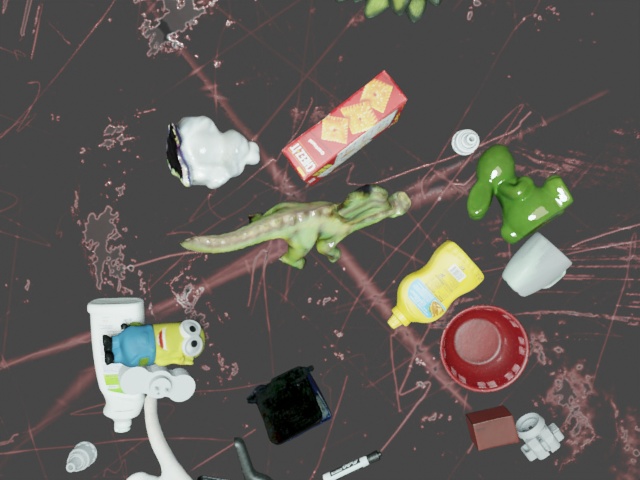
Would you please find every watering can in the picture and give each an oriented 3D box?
[{"bbox_3d":[-0.271,0.472,0.926,0.224,0.103,0.351,4,79,20],"label":"watering can"}]

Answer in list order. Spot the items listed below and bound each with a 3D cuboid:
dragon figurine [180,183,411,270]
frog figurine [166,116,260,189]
[{"bbox_3d":[0.003,-0.043,0.851,0.239,0.412,0.123,-32,74,42],"label":"dragon figurine"},{"bbox_3d":[-0.200,-0.168,0.964,0.161,0.121,0.138,-16,82,-33],"label":"frog figurine"}]
